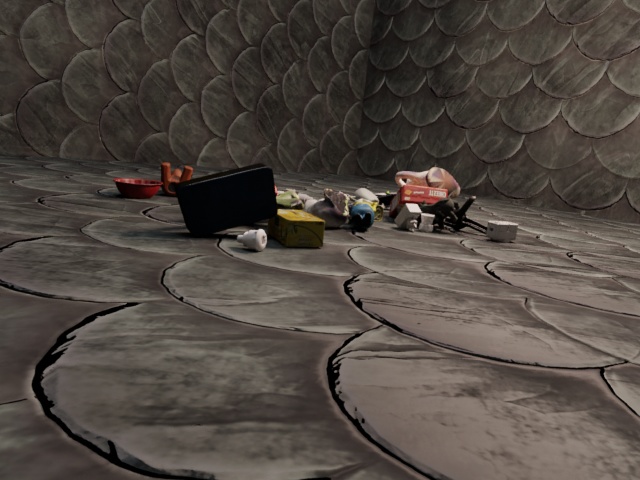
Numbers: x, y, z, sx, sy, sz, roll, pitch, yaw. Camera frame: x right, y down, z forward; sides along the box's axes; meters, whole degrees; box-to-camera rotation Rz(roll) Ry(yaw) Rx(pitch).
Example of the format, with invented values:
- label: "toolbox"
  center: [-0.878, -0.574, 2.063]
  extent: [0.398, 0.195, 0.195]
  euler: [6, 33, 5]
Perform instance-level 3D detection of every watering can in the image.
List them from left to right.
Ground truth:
- label: "watering can"
  center: [0.456, -0.183, 2.000]
  extent: [0.345, 0.105, 0.223]
  euler: [27, -16, -20]

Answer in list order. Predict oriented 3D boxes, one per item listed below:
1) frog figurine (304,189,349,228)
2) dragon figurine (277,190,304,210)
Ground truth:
- label: "frog figurine"
  center: [0.005, -0.079, 1.574]
  extent: [0.157, 0.123, 0.139]
  euler: [-31, -5, 35]
- label: "dragon figurine"
  center: [-0.165, -0.111, 1.421]
  extent: [0.242, 0.121, 0.413]
  euler: [1, 8, 14]
